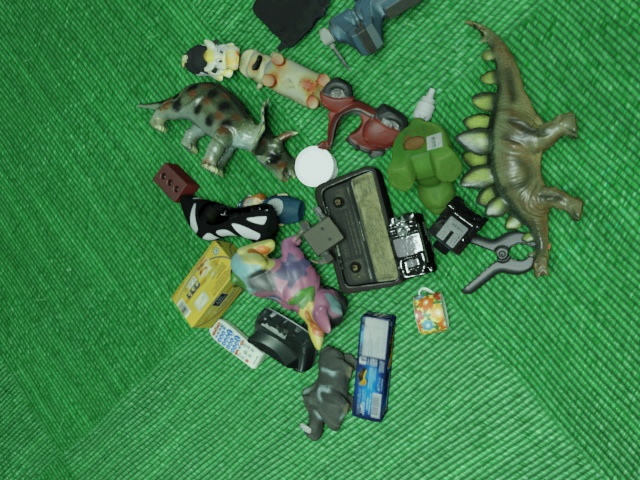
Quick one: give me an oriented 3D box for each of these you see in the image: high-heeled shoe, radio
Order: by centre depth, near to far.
[{"bbox_3d":[0.080,-0.016,1.040,0.131,0.073,0.229,-15,86,19],"label":"radio"},{"bbox_3d":[-0.191,-0.062,1.085,0.249,0.086,0.145,33,133,15],"label":"high-heeled shoe"}]

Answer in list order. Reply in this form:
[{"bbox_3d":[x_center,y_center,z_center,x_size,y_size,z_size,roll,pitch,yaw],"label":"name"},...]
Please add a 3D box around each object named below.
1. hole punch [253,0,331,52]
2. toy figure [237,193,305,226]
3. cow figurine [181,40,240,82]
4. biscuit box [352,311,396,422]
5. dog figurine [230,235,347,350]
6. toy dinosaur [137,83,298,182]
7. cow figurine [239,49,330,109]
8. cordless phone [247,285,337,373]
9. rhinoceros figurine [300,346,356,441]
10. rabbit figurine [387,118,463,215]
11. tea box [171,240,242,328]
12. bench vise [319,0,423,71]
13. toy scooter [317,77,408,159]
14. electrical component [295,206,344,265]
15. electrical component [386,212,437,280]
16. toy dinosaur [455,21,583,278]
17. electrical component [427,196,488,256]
[{"bbox_3d":[-0.061,-0.463,1.082,0.142,0.092,0.115,-43,108,13],"label":"hole punch"},{"bbox_3d":[-0.108,-0.067,1.116,0.155,0.057,0.064,6,57,21],"label":"toy figure"},{"bbox_3d":[-0.222,-0.367,1.085,0.167,0.098,0.068,19,107,62],"label":"cow figurine"},{"bbox_3d":[0.106,0.244,1.044,0.059,0.063,0.202,6,94,18],"label":"biscuit box"},{"bbox_3d":[-0.055,0.105,1.020,0.219,0.191,0.108,61,148,29],"label":"dog figurine"},{"bbox_3d":[-0.221,-0.256,1.123,0.405,0.131,0.192,39,91,19],"label":"toy dinosaur"},{"bbox_3d":[-0.071,-0.326,1.073,0.195,0.127,0.085,24,100,2],"label":"cow figurine"},{"bbox_3d":[-0.049,0.160,1.097,0.147,0.088,0.184,26,84,29],"label":"cordless phone"},{"bbox_3d":[0.015,0.309,1.072,0.112,0.073,0.190,14,96,17],"label":"rhinoceros figurine"},{"bbox_3d":[0.189,-0.122,0.970,0.121,0.170,0.159,-19,45,13],"label":"rabbit figurine"},{"bbox_3d":[-0.227,0.095,1.143,0.169,0.068,0.098,-49,61,13],"label":"tea box"},{"bbox_3d":[0.083,-0.467,1.011,0.224,0.128,0.241,-33,60,27],"label":"bench vise"},{"bbox_3d":[0.068,-0.212,1.024,0.184,0.075,0.135,26,114,-10],"label":"toy scooter"},{"bbox_3d":[-0.001,-0.002,1.013,0.078,0.045,0.102,-40,79,-8],"label":"electrical component"},{"bbox_3d":[0.169,0.011,0.977,0.058,0.134,0.115,-13,84,19],"label":"electrical component"},{"bbox_3d":[0.341,-0.168,0.932,0.199,0.105,0.471,-6,84,23],"label":"toy dinosaur"},{"bbox_3d":[0.233,-0.013,0.954,0.075,0.048,0.119,43,134,10],"label":"electrical component"}]
